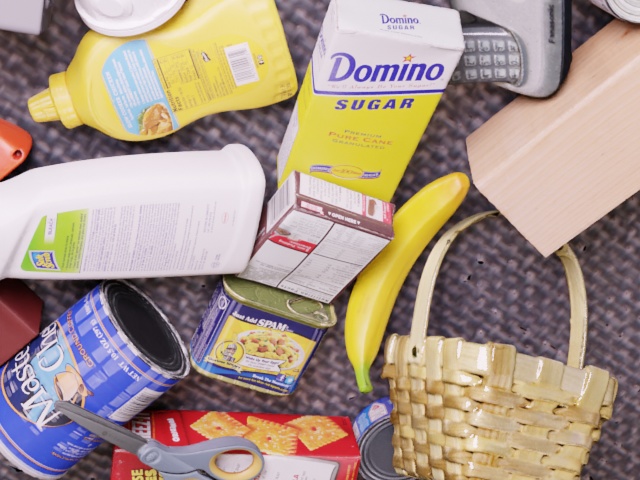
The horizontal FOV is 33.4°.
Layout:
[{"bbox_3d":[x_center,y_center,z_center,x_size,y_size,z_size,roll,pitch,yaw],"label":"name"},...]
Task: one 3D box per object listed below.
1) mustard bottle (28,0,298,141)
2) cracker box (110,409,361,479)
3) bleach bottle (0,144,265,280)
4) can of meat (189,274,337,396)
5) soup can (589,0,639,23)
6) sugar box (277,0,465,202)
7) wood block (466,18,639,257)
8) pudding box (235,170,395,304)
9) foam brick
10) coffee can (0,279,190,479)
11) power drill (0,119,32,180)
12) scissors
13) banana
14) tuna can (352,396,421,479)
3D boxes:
[{"bbox_3d":[-0.118,-0.122,0.776,0.191,0.058,0.096,-18,132,-1],"label":"mustard bottle"},{"bbox_3d":[-0.083,0.238,0.962,0.213,0.072,0.164,4,115,-11],"label":"cracker box"},{"bbox_3d":[-0.171,-0.019,0.781,0.250,0.068,0.103,-2,122,-26],"label":"bleach bottle"},{"bbox_3d":[-0.050,0.077,0.893,0.102,0.057,0.084,19,114,-18],"label":"can of meat"},{"bbox_3d":[0.216,-0.202,0.770,0.068,0.102,0.068,-4,117,-8],"label":"soup can"},{"bbox_3d":[0.032,-0.097,0.784,0.093,0.048,0.176,7,144,-13],"label":"sugar box"},{"bbox_3d":[0.220,-0.095,0.810,0.206,0.090,0.090,-40,111,22],"label":"wood block"},{"bbox_3d":[-0.006,0.001,0.846,0.090,0.039,0.114,17,143,-21],"label":"pudding box"},{"bbox_3d":[-0.267,0.068,0.852,0.078,0.053,0.051,-38,117,11],"label":"foam brick"},{"bbox_3d":[-0.190,0.111,0.859,0.140,0.103,0.102,-39,117,10],"label":"coffee can"},{"bbox_3d":[-0.296,-0.111,0.754,0.184,0.057,0.187,-37,115,9],"label":"power drill"},{"bbox_3d":[-0.115,0.162,0.851,0.096,0.016,0.201,-34,128,-2],"label":"scissors"},{"bbox_3d":[0.064,0.027,0.882,0.037,0.070,0.198,11,107,-42],"label":"banana"},{"bbox_3d":[0.071,0.185,0.983,0.086,0.034,0.086,-4,117,-8],"label":"tuna can"}]
